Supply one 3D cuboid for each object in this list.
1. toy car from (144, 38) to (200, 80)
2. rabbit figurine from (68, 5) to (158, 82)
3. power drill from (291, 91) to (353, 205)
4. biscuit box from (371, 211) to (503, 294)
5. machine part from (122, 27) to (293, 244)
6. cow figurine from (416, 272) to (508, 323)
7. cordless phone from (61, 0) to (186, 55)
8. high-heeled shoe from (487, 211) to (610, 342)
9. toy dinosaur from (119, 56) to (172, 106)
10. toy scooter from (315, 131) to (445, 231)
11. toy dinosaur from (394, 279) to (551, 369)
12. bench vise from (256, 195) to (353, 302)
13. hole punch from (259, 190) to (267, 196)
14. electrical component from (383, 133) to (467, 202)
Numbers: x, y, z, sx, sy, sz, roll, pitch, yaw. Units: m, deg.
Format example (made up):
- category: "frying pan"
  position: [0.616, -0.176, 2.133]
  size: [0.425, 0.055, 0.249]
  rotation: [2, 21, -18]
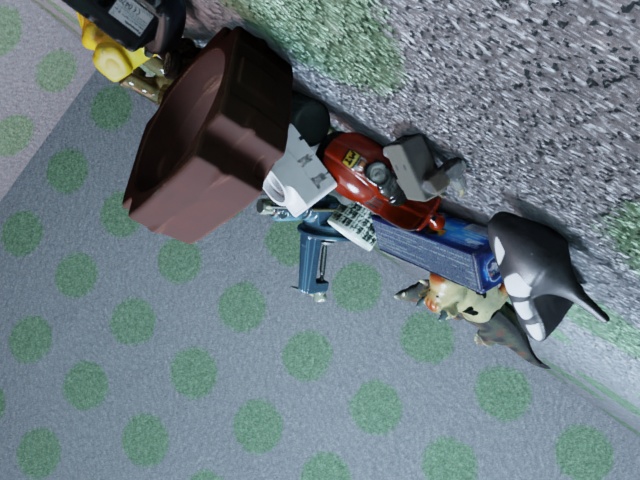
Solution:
- category: "toy car"
  position: [-0.188, -0.255, 0.758]
  size: [0.089, 0.053, 0.202]
  rotation: [7, -155, -32]
- category: "rabbit figurine"
  position: [-0.335, -0.355, 0.844]
  size: [0.173, 0.122, 0.163]
  rotation: [53, 179, -36]
- category: "power drill"
  position: [-0.029, -0.145, 0.751]
  size: [0.207, 0.086, 0.232]
  rotation: [45, 172, -33]
- category: "biscuit box"
  position: [0.154, 0.004, 0.706]
  size: [0.203, 0.059, 0.062]
  rotation: [27, 140, 54]
- category: "machine part"
  position: [-0.120, -0.111, 0.585]
  size: [0.087, 0.201, 0.201]
  rotation: [30, -133, -35]
- category: "cow figurine"
  position: [0.248, 0.092, 0.937]
  size: [0.194, 0.127, 0.086]
  rotation: [33, 179, -44]
- category: "cordless phone"
  position: [-0.227, -0.293, 0.672]
  size: [0.146, 0.088, 0.184]
  rotation: [36, -170, -8]
- category: "high-heeled shoe"
  position: [0.218, 0.035, 0.588]
  size: [0.145, 0.086, 0.248]
  rotation: [42, 178, 5]
- category: "toy dinosaur"
  position: [-0.195, -0.246, 0.942]
  size: [0.472, 0.105, 0.198]
  rotation: [29, -177, 38]
- category: "toy scooter"
  position: [0.082, -0.062, 0.654]
  size: [0.135, 0.075, 0.183]
  rotation: [36, -177, 39]
- category: "toy dinosaur"
  position: [0.378, 0.174, 1.224]
  size: [0.405, 0.131, 0.192]
  rotation: [29, 179, 9]
- category: "bench vise"
  position: [-0.009, -0.005, 0.916]
  size: [0.223, 0.240, 0.129]
  rotation: [-9, -160, -45]
- category: "hole punch"
  position: [-0.088, -0.127, 0.970]
  size: [0.116, 0.092, 0.142]
  rotation: [2, 178, 29]
- category: "electrical component"
  position: [0.102, -0.069, 0.528]
  size: [0.078, 0.045, 0.102]
  rotation: [64, 174, -4]
